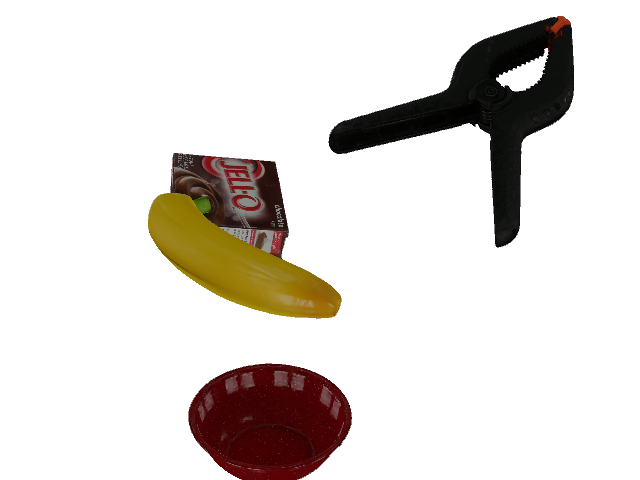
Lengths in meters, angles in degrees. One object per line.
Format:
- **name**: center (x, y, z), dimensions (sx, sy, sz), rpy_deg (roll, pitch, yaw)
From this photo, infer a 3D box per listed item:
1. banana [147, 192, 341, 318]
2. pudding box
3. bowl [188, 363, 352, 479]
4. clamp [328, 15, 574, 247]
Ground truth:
- **banana**: center (-0.063, 0.004, 0.682), dimensions (0.069, 0.037, 0.198), rpy_deg (-13, 28, -27)
- **pudding box**: center (-0.077, -0.028, 0.884), dimensions (0.090, 0.039, 0.113), rpy_deg (3, 36, -12)
- **bowl**: center (-0.050, 0.192, 1.066), dimensions (0.162, 0.055, 0.162), rpy_deg (1, 31, -1)
- **clamp**: center (0.133, -0.093, 0.806), dimensions (0.165, 0.209, 0.036), rpy_deg (40, -22, 28)
